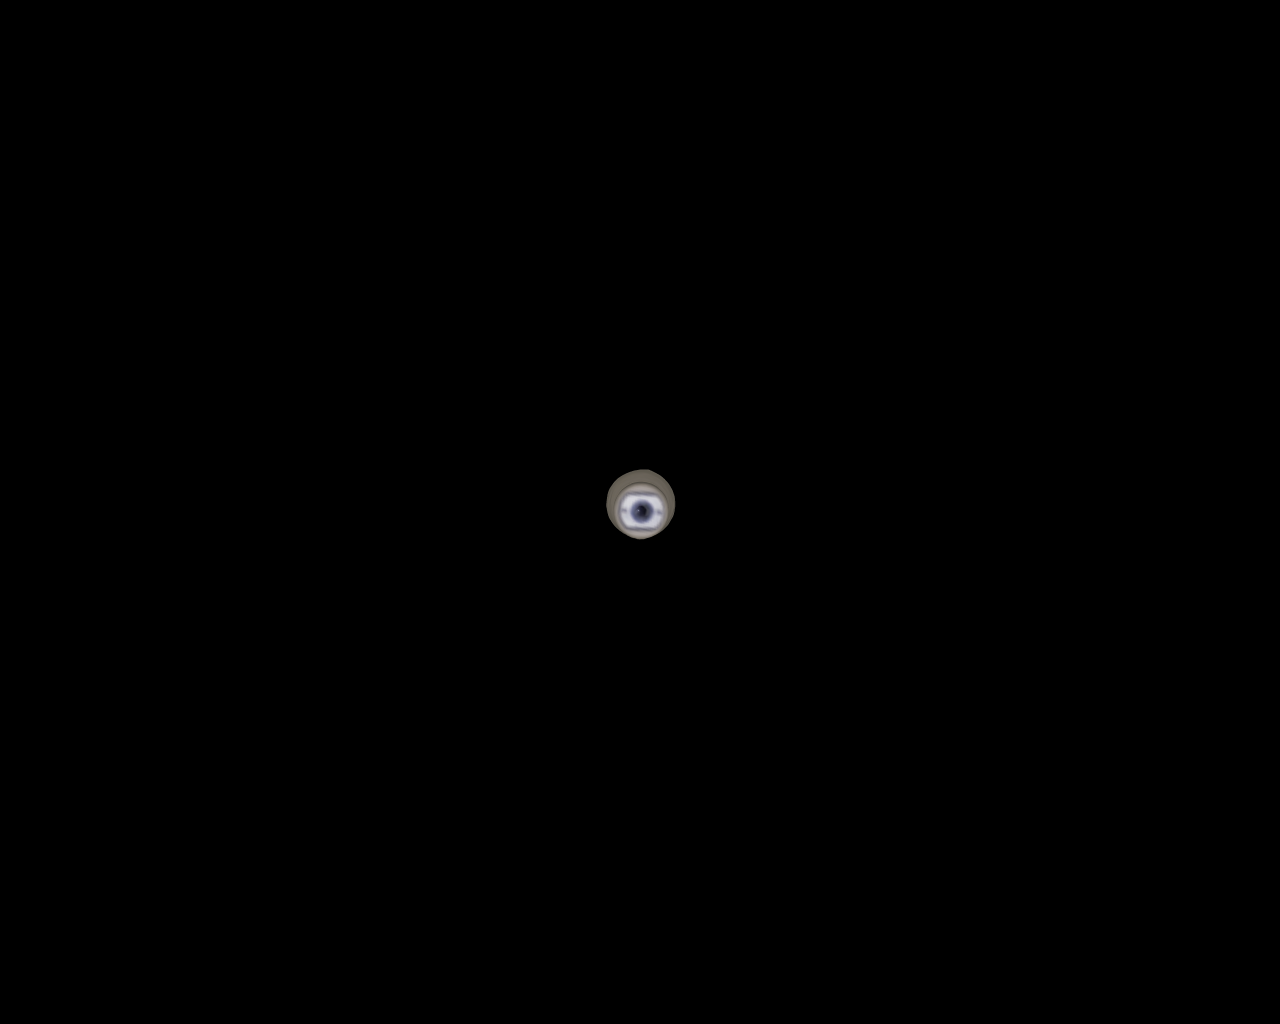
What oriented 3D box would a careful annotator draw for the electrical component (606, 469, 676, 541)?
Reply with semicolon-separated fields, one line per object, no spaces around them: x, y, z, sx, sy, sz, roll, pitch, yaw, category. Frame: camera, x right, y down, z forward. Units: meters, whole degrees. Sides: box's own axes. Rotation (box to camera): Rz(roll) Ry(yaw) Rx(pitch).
0.001;-0.003;0.650;0.044;0.044;0.065;0;5;0;electrical component
